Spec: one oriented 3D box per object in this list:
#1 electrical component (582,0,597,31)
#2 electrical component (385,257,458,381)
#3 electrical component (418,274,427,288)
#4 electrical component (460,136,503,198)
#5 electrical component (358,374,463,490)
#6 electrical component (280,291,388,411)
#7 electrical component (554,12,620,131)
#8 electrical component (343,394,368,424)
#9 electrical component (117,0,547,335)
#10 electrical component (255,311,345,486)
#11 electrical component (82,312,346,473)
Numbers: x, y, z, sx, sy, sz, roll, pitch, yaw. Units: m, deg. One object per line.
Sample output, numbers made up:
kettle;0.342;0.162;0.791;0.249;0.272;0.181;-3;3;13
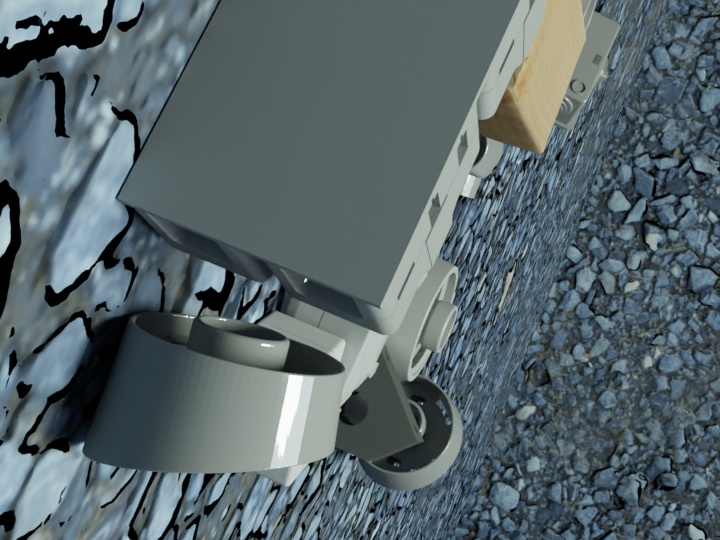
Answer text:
electrical component;0.129;-0.199;0.785;0.043;0.077;0.079;-69;166;4
electrical component;0.043;0.036;0.856;0.108;0.060;0.108;22;90;-76
electrical component;0.028;-0.018;0.752;0.066;0.048;0.055;70;36;-71
electrical component;0.080;-0.082;0.853;0.077;0.043;0.079;-14;125;-73
electrical component;0.039;0.139;0.933;0.099;0.099;0.064;-64;159;-18
electrical component;-0.017;0.033;0.639;0.062;0.061;0.096;-41;157;-61
electrical component;0.156;-0.176;0.882;0.099;0.100;0.048;-63;178;-20
electrical component;0.000;0.113;0.837;0.055;0.047;0.055;22;90;-76
electrical component;0.002;-0.080;0.425;0.060;0.105;0.186;65;48;-72
electrical component;-0.051;0.078;0.589;0.076;0.047;0.083;-42;151;-61
electrical component;-0.057;0.054;0.438;0.099;0.099;0.064;-4;109;-75
